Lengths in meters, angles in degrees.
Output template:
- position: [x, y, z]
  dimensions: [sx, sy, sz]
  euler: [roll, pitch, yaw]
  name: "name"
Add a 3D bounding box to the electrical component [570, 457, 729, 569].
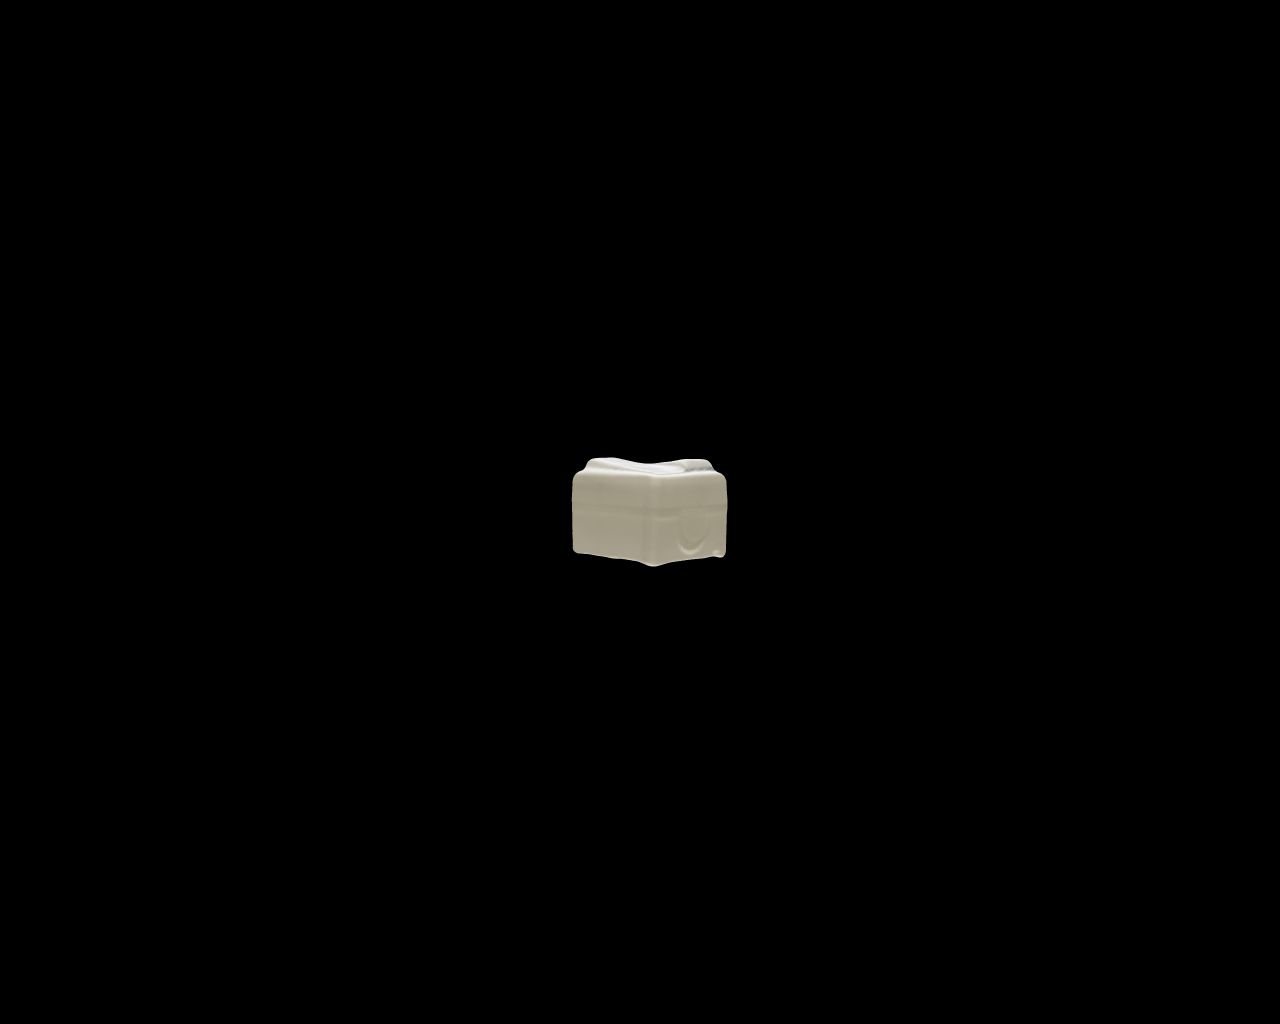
- position: [0.001, -0.003, 0.650]
  dimensions: [0.062, 0.061, 0.096]
  euler: [-4, 6, -39]
  name: "electrical component"
